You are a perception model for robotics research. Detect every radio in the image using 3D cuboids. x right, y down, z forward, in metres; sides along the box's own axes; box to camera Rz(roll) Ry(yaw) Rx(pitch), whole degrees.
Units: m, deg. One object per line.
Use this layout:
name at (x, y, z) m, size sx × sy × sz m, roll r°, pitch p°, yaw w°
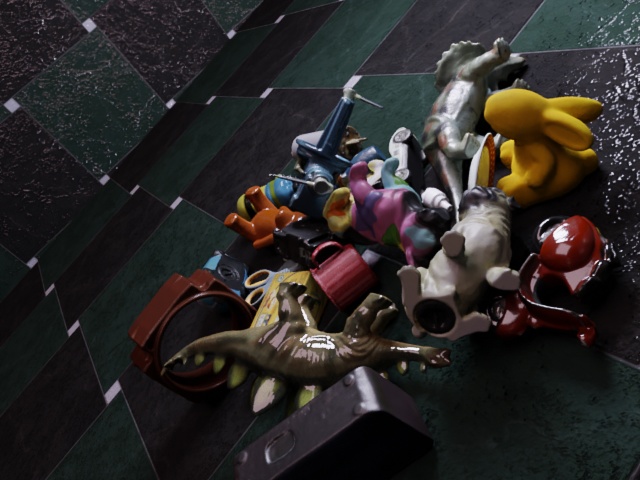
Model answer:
radio at (0.011, 0.263, 0.661) m, size 0.229 × 0.131 × 0.073 m, roll -40°, pitch 34°, yaw 10°

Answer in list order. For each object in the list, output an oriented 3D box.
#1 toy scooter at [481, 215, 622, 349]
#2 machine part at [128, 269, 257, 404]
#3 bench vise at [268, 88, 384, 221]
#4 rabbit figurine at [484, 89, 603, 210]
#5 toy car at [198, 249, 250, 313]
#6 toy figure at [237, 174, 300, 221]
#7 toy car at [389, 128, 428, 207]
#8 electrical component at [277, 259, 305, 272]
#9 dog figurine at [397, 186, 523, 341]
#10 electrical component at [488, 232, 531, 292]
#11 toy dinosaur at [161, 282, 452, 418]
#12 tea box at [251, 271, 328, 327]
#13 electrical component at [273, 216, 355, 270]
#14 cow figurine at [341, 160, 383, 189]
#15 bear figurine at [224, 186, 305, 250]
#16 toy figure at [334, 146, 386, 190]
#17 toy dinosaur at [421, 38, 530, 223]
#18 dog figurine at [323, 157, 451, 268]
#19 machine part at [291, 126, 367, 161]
toy scooter at (0.288, 0.057, 0.632) m, size 0.184 × 0.075 × 0.135 m, roll -51°, pitch 32°, yaw -2°
machine part at (-0.216, 0.171, 0.958) m, size 0.087 × 0.200 × 0.201 m, roll 16°, pitch 65°, yaw 52°
bench vise at (0.012, -0.166, 0.995) m, size 0.223 × 0.129 × 0.240 m, roll -61°, pitch -4°, yaw -79°
rabbit figurine at (0.300, -0.137, 0.745) m, size 0.162 × 0.173 × 0.122 m, roll -8°, pitch 44°, yaw 50°
toy car at (-0.214, 0.098, 1.136) m, size 0.103 × 0.109 × 0.162 m, roll -53°, pitch 19°, yaw 22°
toy figure at (-0.111, -0.096, 1.244) m, size 0.180 × 0.089 × 0.082 m, roll -27°, pitch 28°, yaw 31°
toy car at (0.159, -0.128, 0.983) m, size 0.056 × 0.073 × 0.202 m, roll -25°, pitch 38°, yaw 32°
electrical component at (-0.062, 0.063, 1.071) m, size 0.063 × 0.021 × 0.094 m, roll -47°, pitch 33°, yaw -2°
dog figurine at (0.184, 0.027, 0.698) m, size 0.172 × 0.121 × 0.190 m, roll -44°, pitch 2°, yaw 32°
electrical component at (0.228, 0.045, 0.737) m, size 0.075 × 0.047 × 0.119 m, roll 3°, pitch 56°, yaw 51°
toy dinosaur at (-0.040, 0.165, 0.787) m, size 0.472 × 0.105 × 0.198 m, roll 0°, pitch 65°, yaw 31°
tea box at (-0.059, 0.141, 0.937) m, size 0.098 × 0.068 × 0.169 m, roll -6°, pitch 49°, yaw 44°
electrical component at (-0.002, -0.003, 0.989) m, size 0.134 × 0.058 × 0.115 m, roll -24°, pitch 31°, yaw -37°
cow figurine at (0.071, -0.076, 1.039) m, size 0.167 × 0.068 × 0.098 m, roll -28°, pitch 42°, yaw 29°
bear figurine at (-0.091, -0.036, 1.121) m, size 0.120 × 0.131 × 0.196 m, roll -55°, pitch 27°, yaw -17°
toy figure at (0.067, -0.129, 1.109) m, size 0.154 × 0.057 × 0.064 m, roll -39°, pitch 26°, yaw 20°
toy dinosaur at (0.246, -0.209, 0.948) m, size 0.405 × 0.131 × 0.192 m, roll -61°, pitch 22°, yaw -16°
dog figurine at (0.114, -0.014, 0.840) m, size 0.219 × 0.108 × 0.191 m, roll 60°, pitch 136°, yaw 27°
machine part at (0.012, -0.216, 1.249) m, size 0.243 × 0.079 × 0.079 m, roll 3°, pitch 56°, yaw 49°
